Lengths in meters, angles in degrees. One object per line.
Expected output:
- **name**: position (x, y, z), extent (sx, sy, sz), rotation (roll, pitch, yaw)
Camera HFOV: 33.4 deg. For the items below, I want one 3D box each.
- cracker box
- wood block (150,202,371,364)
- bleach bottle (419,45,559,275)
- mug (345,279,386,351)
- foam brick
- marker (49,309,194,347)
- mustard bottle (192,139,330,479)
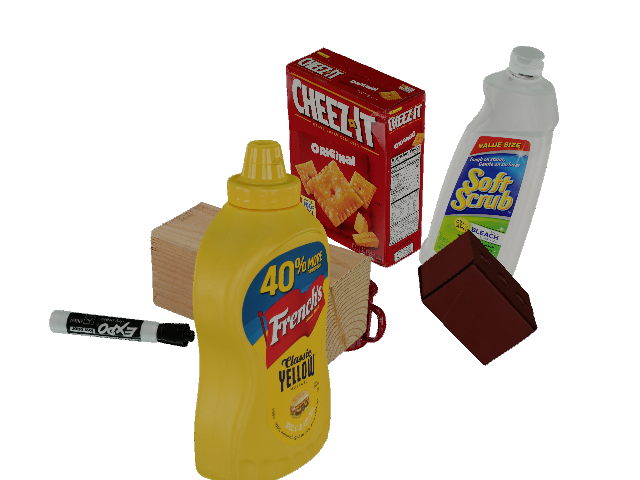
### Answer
- **cracker box**: position (0.038, -0.094, 1.244), extent (0.072, 0.214, 0.164), rotation (-30, 44, -33)
- **wood block**: position (-0.062, 0.042, 1.073), extent (0.206, 0.091, 0.090), rotation (18, 32, 27)
- **bleach bottle**: position (0.168, -0.073, 1.043), extent (0.103, 0.251, 0.068), rotation (22, 38, 18)
- **mug**: position (0.039, 0.101, 1.447), extent (0.117, 0.081, 0.093), rotation (18, 27, 30)
- **foam brick**: position (0.117, 0.043, 0.800), extent (0.051, 0.078, 0.053), rotation (-38, 20, 19)
- **marker**: position (-0.160, 0.071, 0.864), extent (0.121, 0.020, 0.020), rotation (5, 1, 13)
- **mustard bottle**: position (-0.032, 0.038, 0.611), extent (0.058, 0.192, 0.096), rotation (13, 21, 36)
